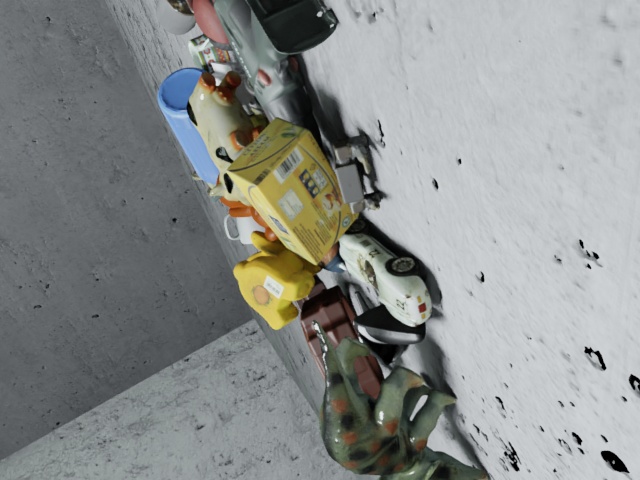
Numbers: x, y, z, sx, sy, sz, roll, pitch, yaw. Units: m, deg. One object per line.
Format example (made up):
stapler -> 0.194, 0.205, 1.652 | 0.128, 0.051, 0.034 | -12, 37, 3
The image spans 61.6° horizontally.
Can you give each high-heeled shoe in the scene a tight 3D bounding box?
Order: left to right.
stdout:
high-heeled shoe -> 0.109, 0.151, 0.772 | 0.145, 0.086, 0.249 | 63, 172, -12

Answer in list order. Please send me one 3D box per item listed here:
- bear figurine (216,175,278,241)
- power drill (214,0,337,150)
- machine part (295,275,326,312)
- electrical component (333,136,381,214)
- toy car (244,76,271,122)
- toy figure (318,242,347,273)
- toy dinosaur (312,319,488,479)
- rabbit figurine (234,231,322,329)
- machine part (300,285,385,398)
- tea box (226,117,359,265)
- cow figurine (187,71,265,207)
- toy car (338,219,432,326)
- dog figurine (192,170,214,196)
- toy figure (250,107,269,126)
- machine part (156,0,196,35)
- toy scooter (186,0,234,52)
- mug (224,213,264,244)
bear figurine -> -0.098, -0.082, 0.982 | 0.196, 0.132, 0.120 | 26, 111, 38
power drill -> -0.042, -0.215, 0.628 | 0.232, 0.086, 0.207 | 61, 173, -2
machine part -> -0.013, 0.147, 1.248 | 0.179, 0.056, 0.179 | 55, 164, 25
electrical component -> 0.044, -0.077, 0.641 | 0.078, 0.045, 0.102 | -87, -17, -58
toy car -> -0.048, -0.163, 0.777 | 0.202, 0.053, 0.089 | 63, -173, 2
toy figure -> -0.001, -0.004, 0.916 | 0.064, 0.058, 0.154 | -69, -41, -60
toy dinosaur -> 0.077, 0.264, 0.745 | 0.404, 0.192, 0.131 | 36, 165, -32
rabbit figurine -> -0.065, 0.057, 0.969 | 0.163, 0.173, 0.121 | 29, 128, 23
machine part -> 0.041, 0.195, 0.970 | 0.201, 0.087, 0.201 | 63, -175, -7
tea box -> -0.029, -0.058, 0.679 | 0.068, 0.098, 0.169 | 31, 162, 40
cow figurine -> -0.136, -0.138, 0.806 | 0.127, 0.085, 0.195 | -30, 88, 49
toy car -> 0.077, 0.037, 0.707 | 0.202, 0.056, 0.073 | 43, 157, 52
dog figurine -> -0.184, -0.128, 1.278 | 0.191, 0.121, 0.172 | 30, -177, 35
toy figure -> -0.095, -0.152, 0.889 | 0.180, 0.089, 0.082 | 56, 152, 33
machine part -> -0.244, -0.415, 0.946 | 0.079, 0.079, 0.243 | 66, 164, -17
toy scooter -> -0.152, -0.359, 0.734 | 0.184, 0.075, 0.135 | 62, 167, 19
mug -> -0.154, -0.051, 1.150 | 0.081, 0.109, 0.107 | -152, 49, -70
